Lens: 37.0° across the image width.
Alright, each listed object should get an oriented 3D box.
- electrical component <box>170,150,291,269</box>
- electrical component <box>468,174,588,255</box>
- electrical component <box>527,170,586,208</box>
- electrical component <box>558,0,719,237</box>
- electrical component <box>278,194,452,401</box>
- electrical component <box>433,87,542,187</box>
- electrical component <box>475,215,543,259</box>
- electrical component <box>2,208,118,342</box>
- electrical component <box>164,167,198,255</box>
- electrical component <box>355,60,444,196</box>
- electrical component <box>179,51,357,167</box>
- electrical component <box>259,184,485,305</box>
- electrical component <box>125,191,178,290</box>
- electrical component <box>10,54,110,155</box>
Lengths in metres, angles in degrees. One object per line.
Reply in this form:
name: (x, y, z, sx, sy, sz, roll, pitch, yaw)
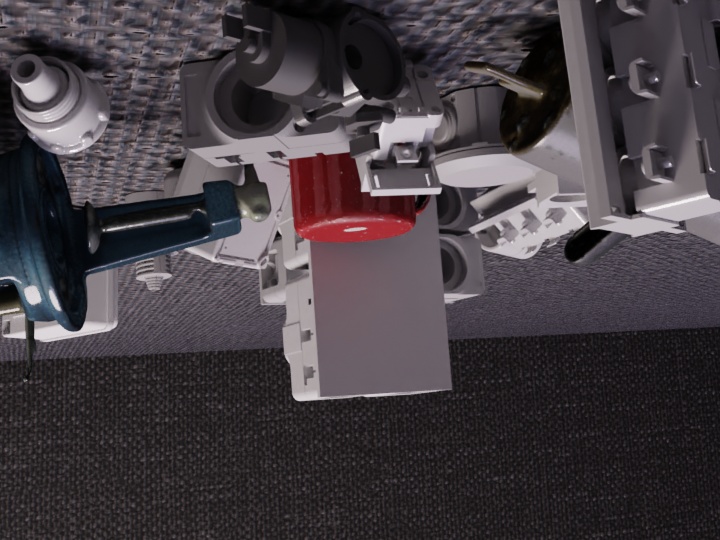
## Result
electrical component: (-0.090, -0.056, 0.745, 0.061, 0.096, 0.062, 23, -174, 29)
electrical component: (0.147, -0.057, 0.860, 0.079, 0.063, 0.121, -44, -174, -19)
electrical component: (0.188, -0.081, 0.760, 0.121, 0.063, 0.079, -3, 172, -10)
electrical component: (0.140, -0.083, 0.515, 0.063, 0.121, 0.079, -14, 167, 40)
electrical component: (0.000, 0.000, 0.798, 0.105, 0.186, 0.060, 0, 171, -26)
electrical component: (0.082, -0.086, 0.713, 0.080, 0.051, 0.080, -4, 172, -1)
electrical component: (0.146, -0.041, 1.057, 0.047, 0.055, 0.055, 7, 167, -37)
electrical component: (-0.275, 0.005, 0.981, 0.109, 0.108, 0.056, -11, 167, 40)
electrical component: (-0.118, -0.049, 0.848, 0.054, 0.059, 0.095, -5, 172, 6)
electrical component: (0.021, -0.084, 0.628, 0.042, 0.081, 0.063, -4, 143, -13)
electrical component: (-0.052, -0.092, 0.608, 0.089, 0.050, 0.056, -5, 172, 11)
electrical component: (0.012, -0.028, 0.894, 0.186, 0.105, 0.060, 0, 171, -29)
electrical component: (-0.178, -0.023, 0.921, 0.043, 0.081, 0.043, -4, 172, -1)
electrical component: (-0.165, -0.093, 0.575, 0.048, 0.048, 0.062, -5, 163, 7)
